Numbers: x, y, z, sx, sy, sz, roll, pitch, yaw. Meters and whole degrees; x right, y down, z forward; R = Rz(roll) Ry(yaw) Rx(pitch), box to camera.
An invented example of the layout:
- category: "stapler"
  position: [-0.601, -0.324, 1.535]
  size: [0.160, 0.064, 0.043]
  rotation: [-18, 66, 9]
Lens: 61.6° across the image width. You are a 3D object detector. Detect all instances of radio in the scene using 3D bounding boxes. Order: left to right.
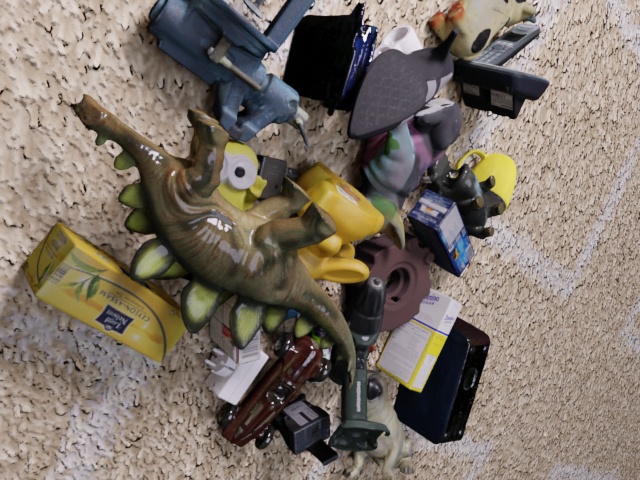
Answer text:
- category: "radio"
  position: [0.230, 0.259, 1.022]
  size: [0.073, 0.131, 0.229]
  rotation: [5, 102, -37]

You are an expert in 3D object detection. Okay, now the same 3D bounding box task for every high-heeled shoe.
- category: "high-heeled shoe"
  position: [0.103, -0.191, 0.725]
  size: [0.086, 0.145, 0.249]
  rotation: [45, 70, 4]

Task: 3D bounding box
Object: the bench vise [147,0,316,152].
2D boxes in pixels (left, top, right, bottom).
- category: "bench vise"
  position: [-0.064, -0.240, 0.622]
  size: [0.223, 0.129, 0.240]
  rotation: [35, 102, -20]

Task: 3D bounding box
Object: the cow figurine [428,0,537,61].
- category: "cow figurine"
  position: [0.277, -0.369, 0.875]
  size: [0.195, 0.086, 0.127]
  rotation: [-50, 122, -16]

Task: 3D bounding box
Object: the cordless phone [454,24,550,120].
- category: "cordless phone"
  position: [0.332, -0.297, 0.898]
  size: [0.184, 0.147, 0.088]
  rotation: [-42, 134, -15]

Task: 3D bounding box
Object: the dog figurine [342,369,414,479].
- category: "dog figurine"
  position: [0.114, 0.326, 0.990]
  size: [0.172, 0.121, 0.190]
  rotation: [10, 80, -72]

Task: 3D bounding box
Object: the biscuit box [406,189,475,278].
- category: "biscuit box"
  position: [0.215, -0.007, 0.934]
  size: [0.059, 0.063, 0.202]
  rotation: [-53, 145, -8]

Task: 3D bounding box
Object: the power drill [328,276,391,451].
- category: "power drill"
  position: [0.056, 0.194, 0.805]
  size: [0.086, 0.207, 0.231]
  rotation: [4, 141, -12]

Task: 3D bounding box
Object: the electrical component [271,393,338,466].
- category: "electrical component"
  position: [-0.021, 0.303, 0.854]
  size: [0.075, 0.119, 0.047]
  rotation: [-15, 114, -30]

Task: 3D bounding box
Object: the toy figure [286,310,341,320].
- category: "toy figure"
  position: [-0.038, 0.095, 0.786]
  size: [0.154, 0.064, 0.057]
  rotation: [10, 83, -19]

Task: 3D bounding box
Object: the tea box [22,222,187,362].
- category: "tea box"
  position: [-0.241, 0.062, 0.618]
  size: [0.068, 0.098, 0.169]
  rotation: [-53, 130, -10]

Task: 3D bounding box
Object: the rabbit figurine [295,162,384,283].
- category: "rabbit figurine"
  position: [-0.002, -0.002, 0.779]
  size: [0.162, 0.122, 0.173]
  rotation: [34, 105, -33]

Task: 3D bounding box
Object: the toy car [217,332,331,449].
- category: "toy car"
  position: [-0.069, 0.230, 0.804]
  size: [0.089, 0.053, 0.202]
  rotation: [40, 91, -20]

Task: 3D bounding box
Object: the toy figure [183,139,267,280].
- category: "toy figure"
  position: [-0.133, -0.039, 0.678]
  size: [0.082, 0.089, 0.180]
  rotation: [6, 109, -34]

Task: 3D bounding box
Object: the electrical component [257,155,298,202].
- category: "electrical component"
  position: [-0.073, -0.083, 0.745]
  size: [0.094, 0.021, 0.063]
  rotation: [6, 102, -39]

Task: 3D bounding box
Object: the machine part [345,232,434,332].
- category: "machine part"
  position: [0.120, 0.072, 0.924]
  size: [0.179, 0.056, 0.179]
  rotation: [-13, 114, -32]

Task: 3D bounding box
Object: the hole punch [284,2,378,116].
- category: "hole punch"
  position: [0.027, -0.231, 0.717]
  size: [0.092, 0.116, 0.142]
  rotation: [11, 99, -47]

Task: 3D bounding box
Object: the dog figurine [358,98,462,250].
- category: "dog figurine"
  position: [0.128, -0.100, 0.835]
  size: [0.191, 0.109, 0.219]
  rotation: [-13, 118, -19]

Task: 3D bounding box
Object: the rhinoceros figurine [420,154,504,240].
- category: "rhinoceros figurine"
  position: [0.244, -0.079, 0.932]
  size: [0.190, 0.112, 0.073]
  rotation: [48, 63, -35]

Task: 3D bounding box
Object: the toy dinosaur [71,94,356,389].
- category: "toy dinosaur"
  position: [-0.084, 0.016, 0.614]
  size: [0.471, 0.105, 0.198]
  rotation: [40, 98, -22]
